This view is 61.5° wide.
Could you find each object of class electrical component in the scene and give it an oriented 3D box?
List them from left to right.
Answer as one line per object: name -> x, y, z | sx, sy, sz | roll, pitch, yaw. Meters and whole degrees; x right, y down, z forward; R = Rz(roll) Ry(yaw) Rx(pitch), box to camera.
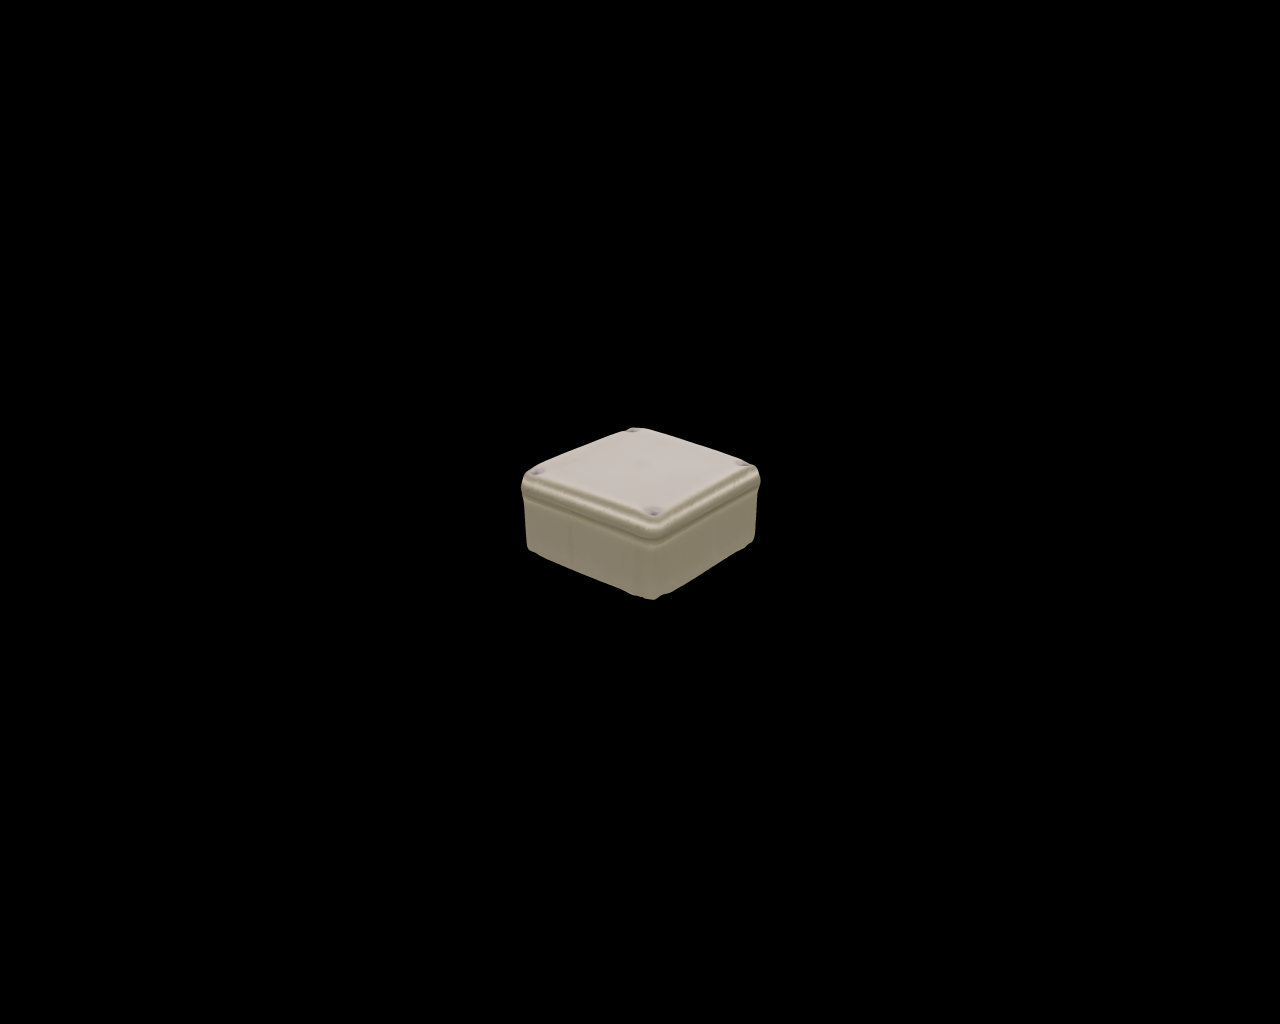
electrical component -> 0.001, -0.003, 0.650 | 0.109, 0.056, 0.109 | 20, 32, 36
